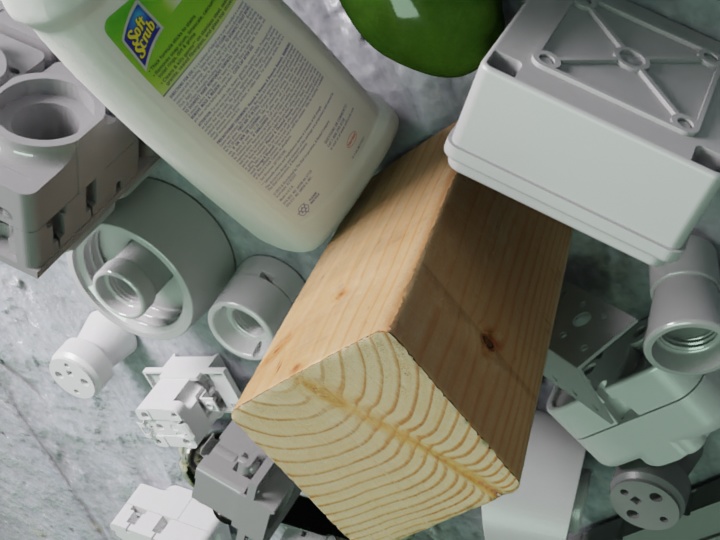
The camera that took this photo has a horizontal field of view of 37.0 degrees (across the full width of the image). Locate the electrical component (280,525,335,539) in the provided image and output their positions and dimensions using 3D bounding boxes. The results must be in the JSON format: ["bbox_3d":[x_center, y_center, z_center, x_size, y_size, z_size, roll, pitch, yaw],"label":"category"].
[{"bbox_3d":[0.021,0.275,0.870,0.186,0.060,0.105,1,128,31],"label":"electrical component"}]

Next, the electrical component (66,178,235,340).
[{"bbox_3d":[-0.146,-0.001,0.724,0.108,0.060,0.108,17,135,18],"label":"electrical component"}]

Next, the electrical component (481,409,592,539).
[{"bbox_3d":[0.108,0.135,0.666,0.064,0.099,0.099,12,133,14],"label":"electrical component"}]

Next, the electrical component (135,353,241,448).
[{"bbox_3d":[-0.129,0.098,0.801,0.081,0.063,0.042,-4,126,33],"label":"electrical component"}]

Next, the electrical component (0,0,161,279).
[{"bbox_3d":[-0.154,-0.094,0.552,0.105,0.186,0.060,24,136,11],"label":"electrical component"}]

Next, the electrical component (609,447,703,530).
[{"bbox_3d":[0.176,0.120,0.640,0.045,0.055,0.045,17,134,19],"label":"electrical component"}]

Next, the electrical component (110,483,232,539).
[{"bbox_3d":[-0.162,0.228,0.943,0.089,0.055,0.050,13,133,21],"label":"electrical component"}]

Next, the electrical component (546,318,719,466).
[{"bbox_3d":[0.162,0.069,0.605,0.059,0.053,0.095,44,136,-11],"label":"electrical component"}]

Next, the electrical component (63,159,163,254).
[{"bbox_3d":[-0.210,-0.108,0.633,0.060,0.105,0.186,-15,119,39],"label":"electrical component"}]

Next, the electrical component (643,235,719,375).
[{"bbox_3d":[0.165,0.015,0.544,0.044,0.065,0.044,6,140,5],"label":"electrical component"}]

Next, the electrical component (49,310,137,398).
[{"bbox_3d":[-0.204,0.064,0.822,0.045,0.055,0.045,17,135,18],"label":"electrical component"}]

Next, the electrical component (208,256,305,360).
[{"bbox_3d":[-0.068,0.026,0.710,0.055,0.047,0.055,17,135,18],"label":"electrical component"}]

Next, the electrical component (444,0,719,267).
[{"bbox_3d":[0.108,-0.070,0.472,0.109,0.108,0.056,27,134,8],"label":"electrical component"}]

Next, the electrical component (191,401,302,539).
[{"bbox_3d":[-0.057,0.115,0.729,0.063,0.121,0.078,28,137,10],"label":"electrical component"}]
